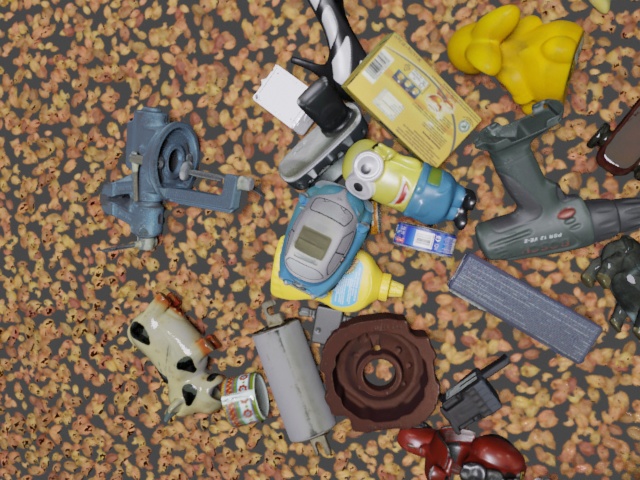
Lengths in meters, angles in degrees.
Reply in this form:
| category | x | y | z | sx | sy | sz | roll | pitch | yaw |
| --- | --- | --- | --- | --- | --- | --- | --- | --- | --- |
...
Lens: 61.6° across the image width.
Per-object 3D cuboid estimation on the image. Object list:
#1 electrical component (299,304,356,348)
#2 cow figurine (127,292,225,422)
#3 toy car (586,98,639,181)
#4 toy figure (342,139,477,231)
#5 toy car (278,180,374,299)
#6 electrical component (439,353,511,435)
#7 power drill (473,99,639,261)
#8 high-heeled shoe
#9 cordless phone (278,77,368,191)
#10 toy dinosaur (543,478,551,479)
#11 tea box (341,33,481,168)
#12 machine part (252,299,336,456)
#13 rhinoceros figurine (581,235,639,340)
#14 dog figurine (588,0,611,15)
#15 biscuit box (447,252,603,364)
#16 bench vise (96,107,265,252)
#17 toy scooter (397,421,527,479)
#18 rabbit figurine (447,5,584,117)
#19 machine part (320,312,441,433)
| category | x | y | z | sx | sy | sz | roll | pitch | yaw |
| --- | --- | --- | --- | --- | --- | --- | --- | --- | --- |
| electrical component | 0.012 | 0.132 | 0.816 | 0.094 | 0.021 | 0.063 | 12 | 95 | 8 |
| cow figurine | -0.219 | 0.189 | 0.830 | 0.127 | 0.085 | 0.195 | -42 | 87 | 3 |
| toy car | 0.448 | -0.174 | 0.712 | 0.089 | 0.053 | 0.202 | 38 | 101 | 19 |
| toy figure | 0.115 | -0.073 | 0.720 | 0.180 | 0.089 | 0.082 | 20 | 99 | -3 |
| toy car | -0.001 | -0.002 | 0.716 | 0.109 | 0.103 | 0.161 | 28 | 92 | 10 |
| electrical component | 0.226 | 0.213 | 0.756 | 0.119 | 0.075 | 0.048 | -36 | 85 | 7 |
| power drill | 0.306 | -0.075 | 0.706 | 0.232 | 0.086 | 0.207 | -21 | 120 | 17 |
| high-heeled shoe | 0.048 | -0.329 | 0.768 | 0.145 | 0.086 | 0.248 | 18 | 100 | 8 |
| cordless phone | -0.010 | -0.139 | 0.727 | 0.146 | 0.184 | 0.089 | -40 | 74 | 9 |
| toy dinosaur | 0.316 | 0.394 | 0.672 | 0.198 | 0.105 | 0.471 | 30 | 112 | -12 |
| tea box | 0.124 | -0.188 | 0.737 | 0.169 | 0.068 | 0.098 | 42 | 99 | -16 |
| machine part | -0.039 | 0.206 | 0.801 | 0.079 | 0.079 | 0.243 | -22 | 88 | 10 |
| rhinoceros figurine | 0.444 | 0.082 | 0.716 | 0.112 | 0.073 | 0.190 | -39 | 83 | -1 |
| dog figurine | 0.300 | -0.372 | 0.708 | 0.191 | 0.108 | 0.219 | -42 | 87 | 8 |
| biscuit box | 0.280 | 0.092 | 0.747 | 0.203 | 0.059 | 0.062 | 31 | 96 | 9 |
| bench vise | -0.213 | -0.078 | 0.803 | 0.241 | 0.129 | 0.223 | 11 | 93 | 17 |
| toy scooter | 0.195 | 0.304 | 0.732 | 0.184 | 0.135 | 0.075 | 14 | 93 | 8 |
| rabbit figurine | 0.245 | -0.240 | 0.711 | 0.173 | 0.162 | 0.121 | 24 | 109 | 26 |
| machine part | 0.086 | 0.189 | 0.777 | 0.179 | 0.056 | 0.179 | 1 | 97 | 4 |
